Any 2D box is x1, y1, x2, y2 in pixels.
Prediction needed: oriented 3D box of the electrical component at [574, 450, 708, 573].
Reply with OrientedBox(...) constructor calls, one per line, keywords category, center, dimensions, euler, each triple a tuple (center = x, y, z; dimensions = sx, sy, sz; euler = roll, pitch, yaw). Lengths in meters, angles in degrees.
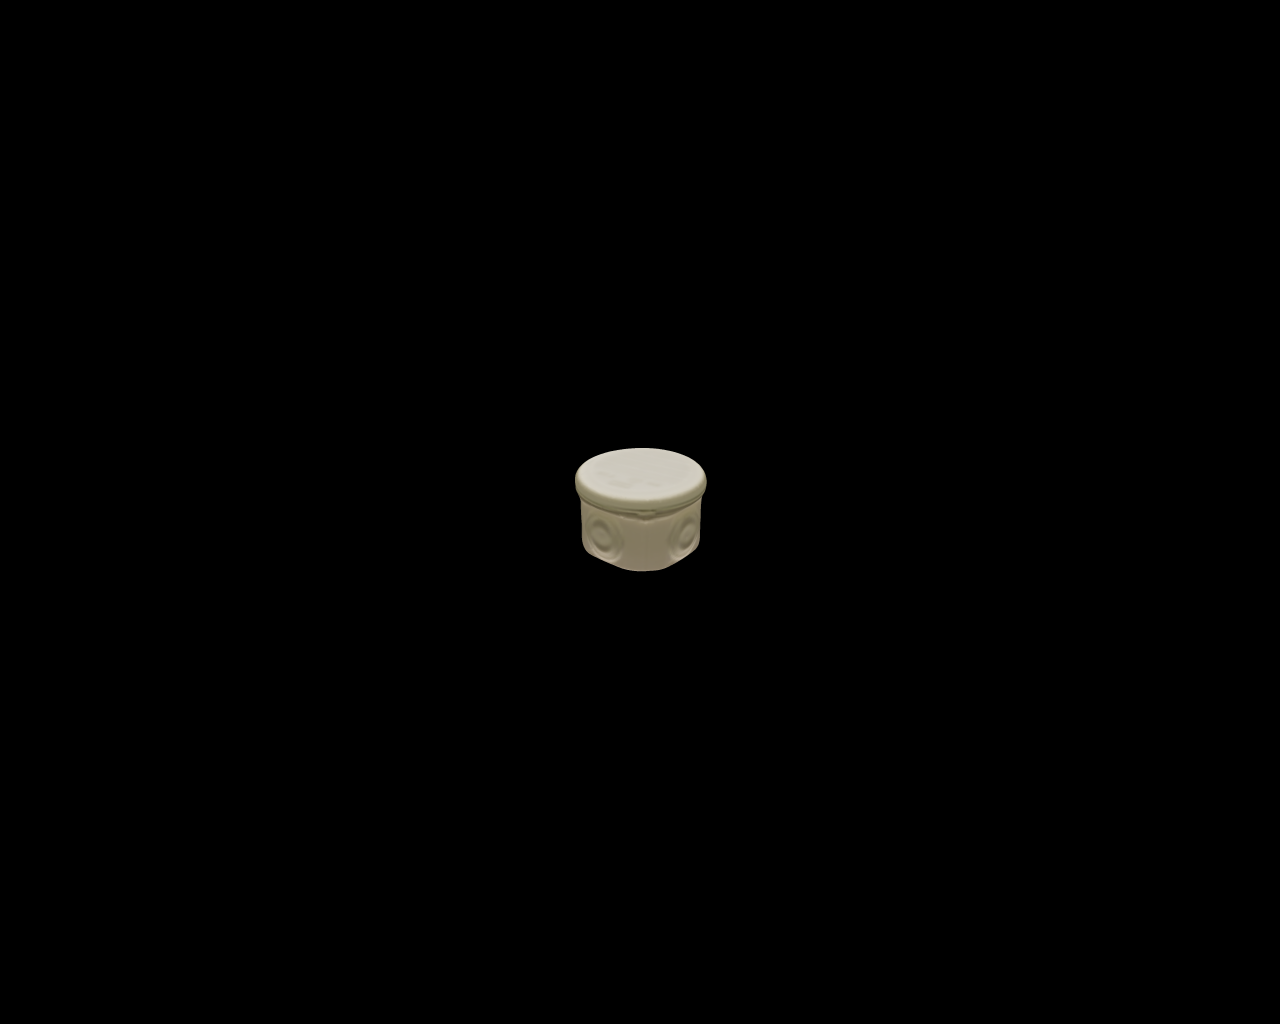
OrientedBox(category="electrical component", center=(0.001, -0.003, 0.650), dimensions=(0.080, 0.050, 0.080), euler=(0, 26, 0))
